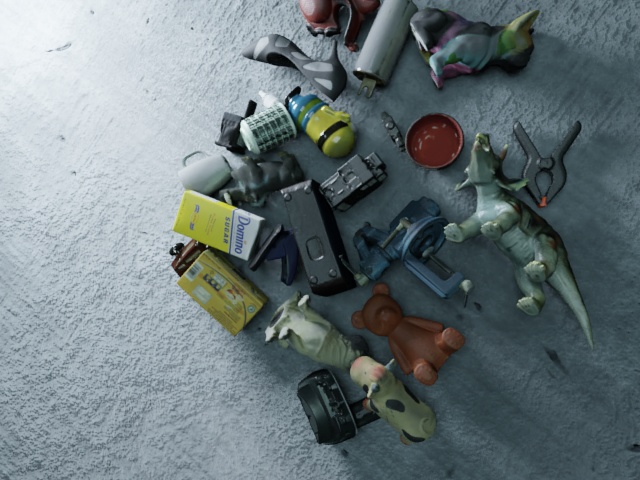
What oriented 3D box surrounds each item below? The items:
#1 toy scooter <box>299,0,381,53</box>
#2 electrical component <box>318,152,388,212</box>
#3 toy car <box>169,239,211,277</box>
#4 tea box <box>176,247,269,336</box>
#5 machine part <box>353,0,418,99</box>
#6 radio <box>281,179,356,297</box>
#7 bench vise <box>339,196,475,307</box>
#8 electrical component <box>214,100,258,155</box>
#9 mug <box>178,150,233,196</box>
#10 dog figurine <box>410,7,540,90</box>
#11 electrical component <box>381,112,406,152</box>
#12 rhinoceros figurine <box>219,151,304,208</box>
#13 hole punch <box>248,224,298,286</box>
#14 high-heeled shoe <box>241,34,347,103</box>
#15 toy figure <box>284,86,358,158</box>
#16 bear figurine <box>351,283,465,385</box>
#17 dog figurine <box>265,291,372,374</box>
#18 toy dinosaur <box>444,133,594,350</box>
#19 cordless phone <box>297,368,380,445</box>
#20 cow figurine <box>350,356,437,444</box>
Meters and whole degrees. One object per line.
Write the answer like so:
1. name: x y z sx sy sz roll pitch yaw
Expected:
1. toy scooter: 0.038 -0.468 1.138 0.184 0.075 0.135 8 107 24
2. electrical component: 0.072 -0.117 1.076 0.134 0.115 0.058 -37 81 10
3. toy car: -0.254 0.006 1.192 0.202 0.053 0.089 -39 79 8
4. tea box: -0.204 0.108 1.139 0.169 0.068 0.098 44 99 -1
5. machine part: 0.134 -0.407 1.103 0.079 0.079 0.243 23 92 17
6. radio: -0.002 -0.003 1.078 0.073 0.131 0.229 -21 80 11
7. bench vise: 0.180 0.036 1.018 0.223 0.128 0.241 -40 56 -10
8. electrical component: -0.181 -0.252 1.181 0.048 0.075 0.119 18 94 16
9. mug: -0.253 -0.152 1.196 0.107 0.080 0.109 -28 72 1
10. dog figurine: 0.305 -0.395 1.041 0.219 0.108 0.191 -22 77 9
11. electrical component: 0.147 -0.224 1.089 0.021 0.063 0.094 -28 77 12
12. rhinoceros figurine: -0.127 -0.127 1.161 0.190 0.073 0.112 -14 92 13
13. hole punch: -0.080 0.031 1.104 0.092 0.142 0.115 31 86 -6
14. high-heeled shoe: -0.060 -0.353 1.137 0.249 0.086 0.145 2 77 21
15. toy figure: -0.001 -0.243 1.126 0.180 0.082 0.089 38 91 14
16. bear figurine: 0.159 0.170 1.022 0.196 0.132 0.120 41 83 10
17. dog figurine: -0.002 0.206 1.091 0.190 0.172 0.121 38 80 -16
18. toy dinosaur: 0.371 -0.004 0.975 0.404 0.131 0.192 49 56 -2
19. cordless phone: 0.058 0.313 1.071 0.184 0.088 0.146 -25 78 1
20. cow figurine: 0.133 0.292 0.991 0.195 0.127 0.085 44 64 0
